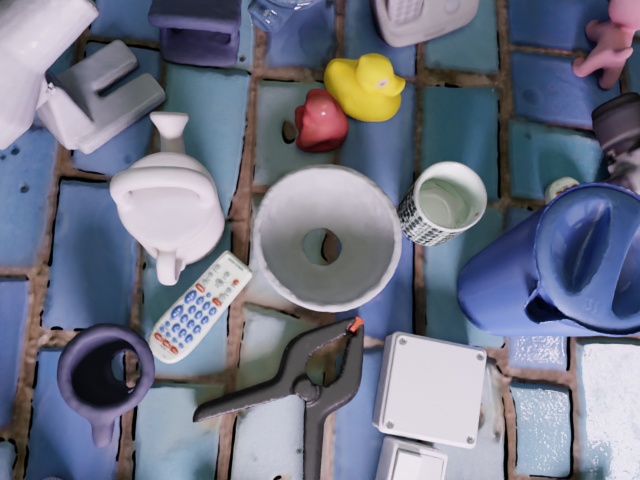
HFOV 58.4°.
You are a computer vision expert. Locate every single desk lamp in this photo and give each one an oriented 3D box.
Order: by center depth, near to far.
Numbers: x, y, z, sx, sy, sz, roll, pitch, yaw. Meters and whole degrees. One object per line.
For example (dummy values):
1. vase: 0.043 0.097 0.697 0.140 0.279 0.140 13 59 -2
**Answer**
1. desk lamp: -0.285 -0.174 0.591 0.203 0.213 0.118 -40 85 -13

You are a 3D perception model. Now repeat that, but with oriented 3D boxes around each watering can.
1. watering can: -0.157 -0.046 0.588 0.101 0.194 0.173 -22 81 -10

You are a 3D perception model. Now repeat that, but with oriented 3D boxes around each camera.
1. camera: 0.416 -0.121 0.720 0.143 0.100 0.137 -18 80 -10

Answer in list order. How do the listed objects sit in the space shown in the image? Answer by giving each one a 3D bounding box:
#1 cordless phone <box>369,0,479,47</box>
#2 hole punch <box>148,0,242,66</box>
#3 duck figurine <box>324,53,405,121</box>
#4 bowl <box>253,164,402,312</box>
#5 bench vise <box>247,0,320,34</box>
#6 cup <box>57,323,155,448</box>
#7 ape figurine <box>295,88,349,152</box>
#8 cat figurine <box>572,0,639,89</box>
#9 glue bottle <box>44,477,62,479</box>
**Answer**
1. cordless phone: 0.139 -0.325 0.688 0.148 0.185 0.094 -23 81 -11
2. hole punch: -0.149 -0.276 0.692 0.108 0.091 0.101 2 78 -6
3. duck figurine: 0.057 -0.198 0.702 0.104 0.086 0.077 26 76 0
4. bowl: 0.006 0.002 0.658 0.167 0.074 0.167 1 78 -6
5. bench vise: -0.012 -0.370 0.662 0.121 0.219 0.207 23 76 -1
6. cup: -0.211 0.148 0.591 0.092 0.095 0.118 0 78 -6
7. ape figurine: 0.000 -0.146 0.680 0.076 0.092 0.078 32 76 1
8. cat figurine: 0.397 -0.281 0.743 0.067 0.117 0.128 21 76 -1
9. glue bottle: -0.275 0.269 0.517 0.037 0.173 0.078 23 76 -1
